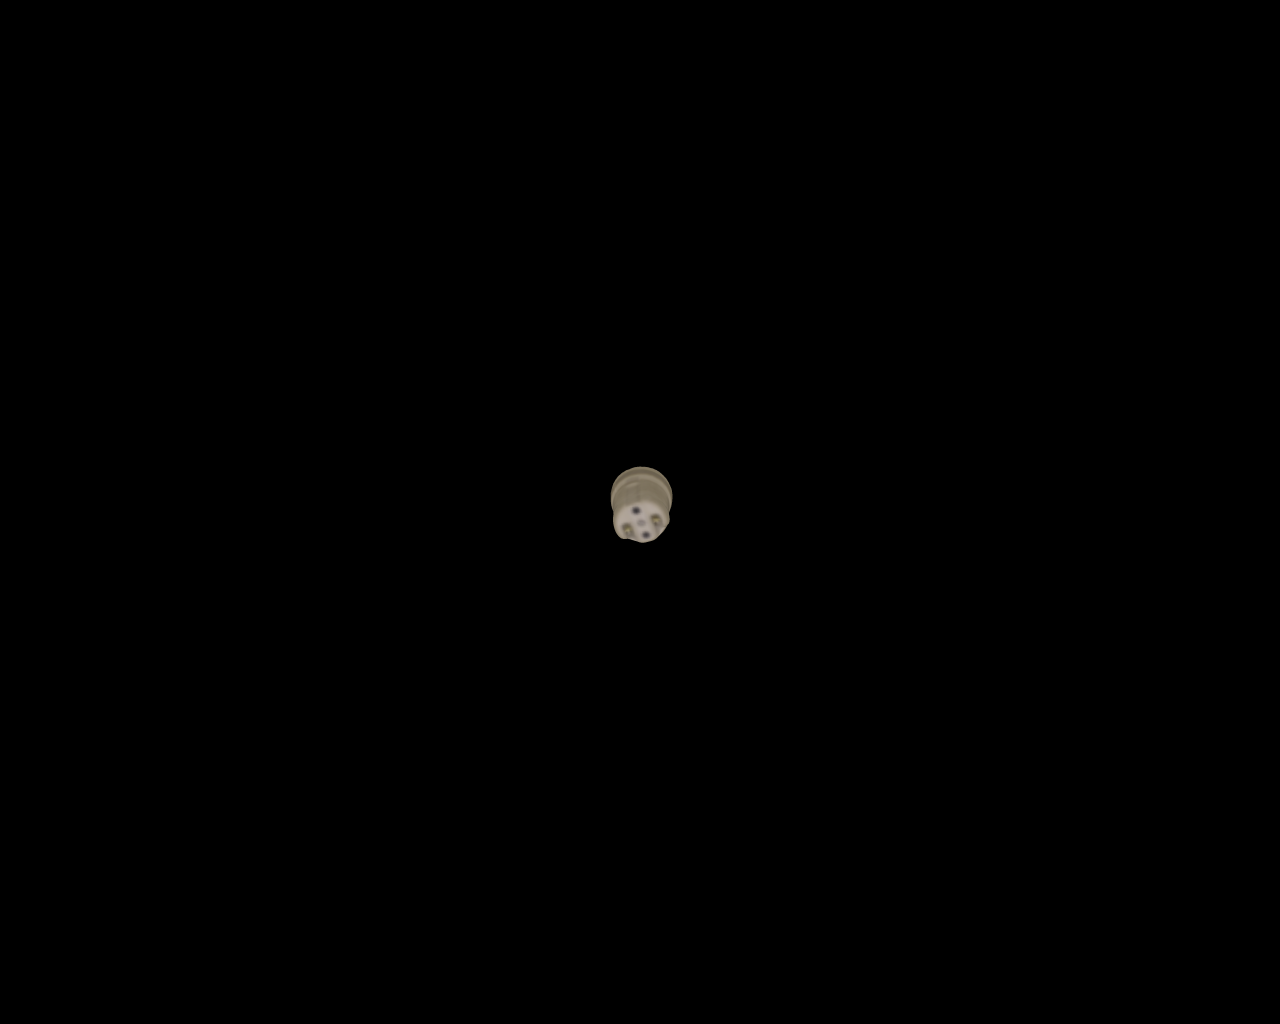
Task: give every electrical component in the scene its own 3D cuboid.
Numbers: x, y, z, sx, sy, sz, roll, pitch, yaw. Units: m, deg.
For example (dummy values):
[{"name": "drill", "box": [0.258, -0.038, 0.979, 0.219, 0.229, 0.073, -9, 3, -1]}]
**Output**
[{"name": "electrical component", "box": [0.001, -0.003, 0.650, 0.040, 0.040, 0.046, 0, 23, 0]}]
